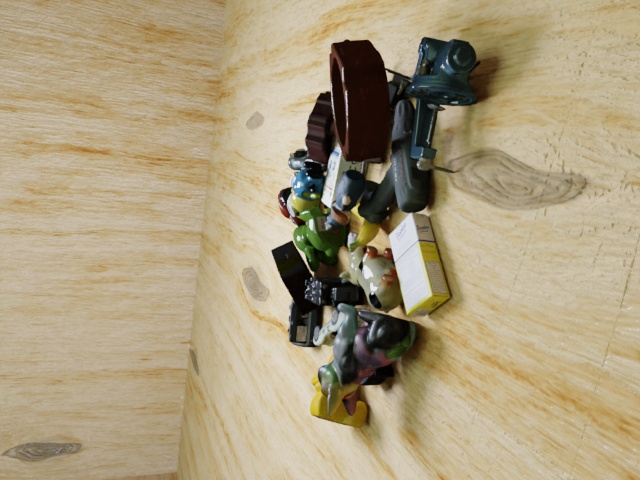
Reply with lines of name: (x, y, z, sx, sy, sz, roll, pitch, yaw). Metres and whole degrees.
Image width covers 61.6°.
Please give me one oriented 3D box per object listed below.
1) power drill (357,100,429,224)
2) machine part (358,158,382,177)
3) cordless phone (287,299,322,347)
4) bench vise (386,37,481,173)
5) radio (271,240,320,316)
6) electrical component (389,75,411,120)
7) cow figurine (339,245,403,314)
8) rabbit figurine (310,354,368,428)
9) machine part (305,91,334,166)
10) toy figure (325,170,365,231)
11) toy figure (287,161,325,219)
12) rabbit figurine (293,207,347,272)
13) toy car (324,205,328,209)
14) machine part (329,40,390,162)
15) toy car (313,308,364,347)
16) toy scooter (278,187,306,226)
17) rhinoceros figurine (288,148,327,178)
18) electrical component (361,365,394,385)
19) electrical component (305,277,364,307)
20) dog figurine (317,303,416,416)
power drill: (0.149, -0.141, 1.103, 0.207, 0.086, 0.232, -41, 49, 51)
machine part: (0.110, -0.258, 1.201, 0.079, 0.079, 0.243, -161, 76, -67)
cordless phone: (-0.055, 0.221, 1.536, 0.184, 0.089, 0.146, -169, 83, -78)
bench vise: (0.195, -0.241, 0.948, 0.224, 0.129, 0.240, -162, 81, -70)
radio: (-0.060, 0.097, 1.426, 0.131, 0.073, 0.230, 63, 179, -21)
electrical component: (0.157, -0.296, 1.118, 0.045, 0.078, 0.102, 35, 122, 18)
cow figurine: (0.112, 0.078, 1.139, 0.127, 0.085, 0.195, -67, 30, 26)
rabbit figurine: (0.047, 0.334, 1.245, 0.162, 0.122, 0.173, 138, 146, -72)
machine part: (0.018, -0.276, 1.324, 0.179, 0.056, 0.179, 17, -90, -74)
toy figure: (0.051, -0.076, 1.141, 0.058, 0.064, 0.154, 37, 132, 19)
toy figure: (-0.030, -0.120, 1.374, 0.180, 0.089, 0.082, 117, 176, -50)
rabbit figurine: (-0.003, -0.004, 1.389, 0.170, 0.121, 0.159, -19, 87, 58)
toy car: (0.002, -0.137, 1.467, 0.202, 0.053, 0.089, -162, 62, -66)
machine part: (0.075, -0.271, 1.045, 0.201, 0.087, 0.201, -104, 9, -52)
toy car: (0.046, 0.211, 1.276, 0.201, 0.073, 0.056, 127, 142, -52)
toy scooter: (-0.055, -0.060, 1.527, 0.184, 0.075, 0.135, 49, 160, 13)
rhinoceros figurine: (-0.026, -0.223, 1.484, 0.190, 0.112, 0.073, 6, 120, 55)
electrical component: (0.107, 0.274, 1.154, 0.119, 0.048, 0.075, 124, 143, -51)
electrical component: (0.038, 0.121, 1.259, 0.134, 0.115, 0.058, -173, 83, -67)
dog figurine: (0.083, 0.245, 1.055, 0.192, 0.108, 0.219, 10, 85, 41)
